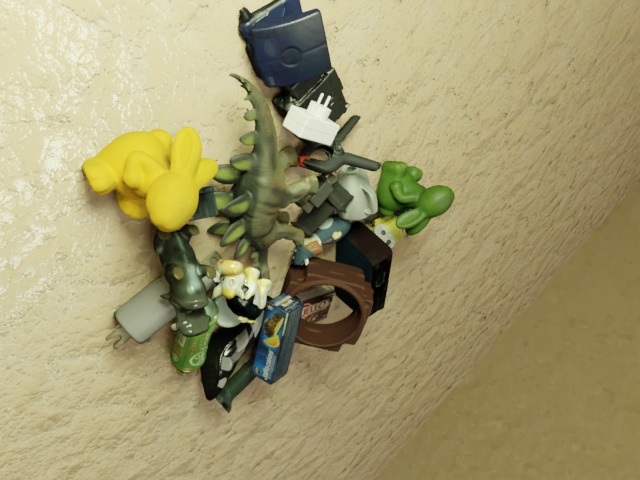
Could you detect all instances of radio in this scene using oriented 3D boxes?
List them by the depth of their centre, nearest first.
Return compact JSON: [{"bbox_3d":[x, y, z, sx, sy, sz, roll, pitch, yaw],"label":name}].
[{"bbox_3d":[0.103,0.079,1.322,0.073,0.131,0.229,-29,141,-27],"label":"radio"}]

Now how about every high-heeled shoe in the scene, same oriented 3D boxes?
[{"bbox_3d":[-0.176,0.233,1.183,0.145,0.086,0.248,-1,114,-42],"label":"high-heeled shoe"}]

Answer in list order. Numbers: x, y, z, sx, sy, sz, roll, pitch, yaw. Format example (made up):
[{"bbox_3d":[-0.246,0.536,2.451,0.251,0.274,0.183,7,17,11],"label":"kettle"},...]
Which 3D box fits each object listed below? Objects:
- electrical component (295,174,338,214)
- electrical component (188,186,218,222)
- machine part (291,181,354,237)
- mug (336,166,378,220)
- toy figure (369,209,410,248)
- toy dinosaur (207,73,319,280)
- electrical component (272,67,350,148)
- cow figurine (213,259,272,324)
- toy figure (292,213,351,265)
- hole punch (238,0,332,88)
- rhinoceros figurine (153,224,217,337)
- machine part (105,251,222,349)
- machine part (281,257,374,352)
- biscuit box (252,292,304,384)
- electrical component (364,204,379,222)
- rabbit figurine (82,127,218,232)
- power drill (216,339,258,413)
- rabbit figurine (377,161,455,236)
[{"bbox_3d":[-0.009,-0.104,1.075,0.102,0.078,0.045,-46,122,4],"label":"electrical component"},{"bbox_3d":[-0.203,-0.055,0.857,0.075,0.119,0.047,-16,97,-42],"label":"electrical component"},{"bbox_3d":[0.003,-0.064,1.131,0.139,0.084,0.039,-45,172,14],"label":"machine part"},{"bbox_3d":[0.077,-0.102,1.150,0.081,0.110,0.107,-26,126,-24],"label":"mug"},{"bbox_3d":[0.186,-0.029,1.359,0.180,0.082,0.089,-36,168,-31],"label":"toy figure"},{"bbox_3d":[-0.105,-0.084,0.949,0.198,0.105,0.470,-25,140,-32],"label":"toy dinosaur"},{"bbox_3d":[-0.016,-0.246,0.941,0.115,0.058,0.134,-49,147,-5],"label":"electrical component"},{"bbox_3d":[-0.150,0.096,0.991,0.167,0.068,0.098,52,46,-63],"label":"cow figurine"},{"bbox_3d":[-0.003,-0.003,1.185,0.154,0.057,0.064,-36,-175,-17],"label":"toy figure"},{"bbox_3d":[-0.049,-0.299,0.827,0.116,0.092,0.142,-37,148,-13],"label":"hole punch"},{"bbox_3d":[-0.228,0.065,0.882,0.073,0.190,0.112,-9,163,-42],"label":"rhinoceros figurine"},{"bbox_3d":[-0.276,0.102,0.959,0.243,0.079,0.079,-40,145,-13],"label":"machine part"},{"bbox_3d":[0.008,0.149,1.227,0.201,0.087,0.201,15,120,-9],"label":"machine part"},{"bbox_3d":[-0.094,0.218,1.174,0.063,0.059,0.202,-26,136,-54],"label":"biscuit box"},{"bbox_3d":[0.126,-0.074,1.300,0.094,0.021,0.063,-3,125,-49],"label":"electrical component"},{"bbox_3d":[-0.222,-0.079,0.762,0.162,0.173,0.121,-37,140,-12],"label":"rabbit figurine"},{"bbox_3d":[-0.175,0.296,1.270,0.207,0.086,0.231,-44,149,-23],"label":"power drill"},{"bbox_3d":[0.216,-0.094,1.227,0.121,0.170,0.159,24,87,-53],"label":"rabbit figurine"}]
